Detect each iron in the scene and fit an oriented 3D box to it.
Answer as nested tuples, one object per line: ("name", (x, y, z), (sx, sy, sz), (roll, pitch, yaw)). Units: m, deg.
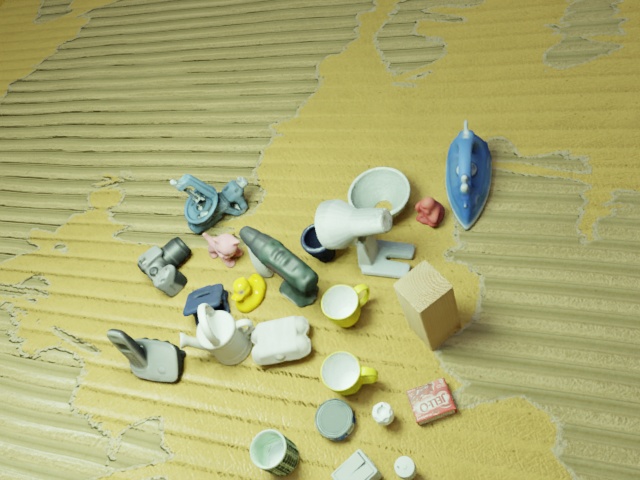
("iron", (0.369, -0.169, 1.440), (0.118, 0.142, 0.258), (-2, 58, 18))

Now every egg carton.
("egg carton", (-0.094, 0.244, 1.377), (0.150, 0.070, 0.107), (-14, 55, 10))

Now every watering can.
("watering can", (-0.249, 0.224, 1.365), (0.173, 0.194, 0.100), (-37, 54, -6))

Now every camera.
("camera", (-0.422, 0.060, 1.588), (0.137, 0.101, 0.142), (-43, 55, -11))

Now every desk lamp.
("desk lamp", (0.110, -0.010, 1.381), (0.202, 0.214, 0.118), (5, 61, 22))

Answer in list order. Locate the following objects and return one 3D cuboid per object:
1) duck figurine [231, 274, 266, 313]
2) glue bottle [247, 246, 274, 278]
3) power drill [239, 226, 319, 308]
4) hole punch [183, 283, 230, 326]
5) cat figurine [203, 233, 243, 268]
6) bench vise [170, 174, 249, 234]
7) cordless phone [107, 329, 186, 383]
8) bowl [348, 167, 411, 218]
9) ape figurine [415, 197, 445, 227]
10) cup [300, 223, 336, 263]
("duck figurine", (-0.191, 0.125, 1.476), (0.077, 0.086, 0.105), (20, 67, 29))
("glue bottle", (-0.161, 0.027, 1.475), (0.037, 0.173, 0.078), (-4, 57, 17))
("power drill", (-0.086, 0.073, 1.398), (0.228, 0.209, 0.076), (31, 73, 32))
("hole punch", (-0.298, 0.161, 1.486), (0.108, 0.091, 0.101), (-19, 54, 7))
("cat figurine", (-0.266, 0.013, 1.554), (0.127, 0.118, 0.067), (23, 68, 30))
("bench vise", (-0.314, -0.135, 1.603), (0.207, 0.220, 0.121), (-45, 55, -12))
("cordless phone", (-0.427, 0.274, 1.399), (0.147, 0.185, 0.094), (0, 59, 19))
("bowl", (0.161, -0.107, 1.513), (0.167, 0.075, 0.167), (-9, 56, 14))
("ape figurine", (0.275, -0.078, 1.443), (0.076, 0.092, 0.077), (-19, 54, 7))
("cup", (0.014, 0.005, 1.478), (0.118, 0.095, 0.091), (-46, 56, -13))
